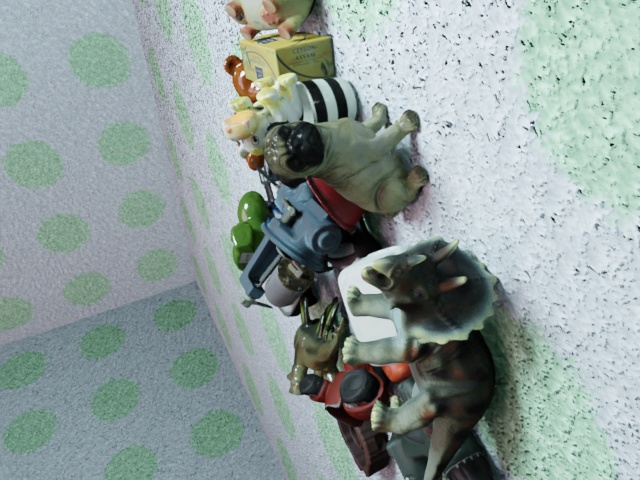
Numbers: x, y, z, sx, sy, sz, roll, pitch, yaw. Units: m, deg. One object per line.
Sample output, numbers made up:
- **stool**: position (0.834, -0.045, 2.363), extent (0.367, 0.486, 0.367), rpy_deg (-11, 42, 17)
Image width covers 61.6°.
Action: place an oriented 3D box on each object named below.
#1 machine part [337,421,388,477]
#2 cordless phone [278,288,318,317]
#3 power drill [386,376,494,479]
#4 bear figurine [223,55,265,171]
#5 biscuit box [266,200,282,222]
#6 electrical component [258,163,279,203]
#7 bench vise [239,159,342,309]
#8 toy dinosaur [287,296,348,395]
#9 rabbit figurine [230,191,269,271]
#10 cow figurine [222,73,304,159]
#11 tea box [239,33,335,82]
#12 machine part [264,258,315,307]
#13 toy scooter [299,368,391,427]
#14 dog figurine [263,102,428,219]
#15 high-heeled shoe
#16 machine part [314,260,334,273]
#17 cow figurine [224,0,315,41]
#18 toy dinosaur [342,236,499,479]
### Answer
- **machine part**: position (0.091, 0.418, 1.170), extent (0.179, 0.056, 0.179), rpy_deg (162, 90, -72)
- **cordless phone**: position (-0.080, 0.071, 1.239), extent (0.147, 0.089, 0.184), rpy_deg (47, 155, 50)
- **power drill**: position (0.178, 0.334, 0.823), extent (0.207, 0.086, 0.232), rpy_deg (97, 150, -58)
- **bear figurine**: position (-0.111, -0.252, 1.030), extent (0.132, 0.120, 0.195), rpy_deg (48, 144, 42)
- **biscuit box**: position (-0.087, -0.056, 1.211), extent (0.203, 0.063, 0.059), rpy_deg (20, 126, 67)
- **electrical component**: position (-0.106, -0.146, 1.203), extent (0.075, 0.048, 0.119), rpy_deg (3, 111, 70)
- **bench vise**: position (-0.063, -0.001, 0.876), extent (0.128, 0.240, 0.224), rpy_deg (29, -169, -43)
- **toy dinosaur**: position (-0.007, 0.211, 1.076), extent (0.471, 0.105, 0.198), rpy_deg (157, 115, -76)
- **rabbit figurine**: position (-0.130, -0.018, 1.135), extent (0.159, 0.121, 0.170), rpy_deg (102, 162, -54)
- **cow figurine**: position (-0.073, -0.154, 0.721), extent (0.068, 0.167, 0.098), rpy_deg (-3, 124, 25)
- **tea box**: position (-0.056, -0.291, 0.866), extent (0.170, 0.098, 0.068), rpy_deg (40, 144, 53)
- **machine part**: position (-0.065, 0.087, 1.102), extent (0.079, 0.079, 0.243), rpy_deg (68, 159, 11)
- **toy scooter**: position (0.061, 0.277, 0.923), extent (0.184, 0.075, 0.135), rpy_deg (-15, 128, 47)
- **dog figurine**: position (0.025, -0.083, 0.694), extent (0.121, 0.190, 0.172), rpy_deg (24, 131, 65)
- **high-heeled shoe**: position (0.017, 0.035, 0.931), extent (0.249, 0.086, 0.145), rpy_deg (-28, 60, 50)
- **machine part**: position (-0.002, -0.003, 1.056), extent (0.084, 0.039, 0.138), rpy_deg (8, 104, 63)
- **cow figurine**: position (-0.083, -0.379, 0.848), extent (0.195, 0.127, 0.085), rpy_deg (21, 154, 46)
- **toy dinosaur**: position (0.147, 0.155, 0.665), extent (0.404, 0.192, 0.131), rpy_deg (64, -152, -24)
